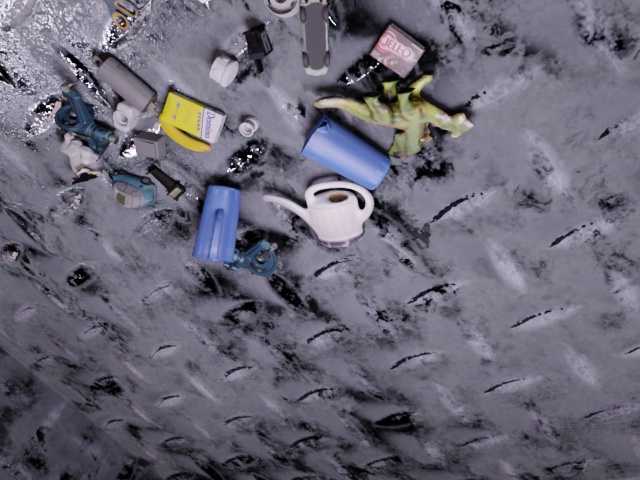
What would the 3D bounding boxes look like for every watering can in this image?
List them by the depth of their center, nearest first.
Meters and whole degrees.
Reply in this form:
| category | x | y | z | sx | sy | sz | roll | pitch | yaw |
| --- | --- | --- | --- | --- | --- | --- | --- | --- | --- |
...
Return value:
| category | x | y | z | sx | sy | sz | roll | pitch | yaw |
| --- | --- | --- | --- | --- | --- | --- | --- | --- | --- |
| watering can | 0.005 | -0.081 | 1.608 | 0.347 | 0.220 | 0.106 | -5 | 32 | 19 |

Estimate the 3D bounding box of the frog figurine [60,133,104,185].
| category | x | y | z | sx | sy | sz | roll | pitch | yaw |
| --- | --- | --- | --- | --- | --- | --- | --- | --- | --- |
| frog figurine | -0.804 | -0.283 | 1.737 | 0.123 | 0.161 | 0.135 | -14 | -12 | -29 |

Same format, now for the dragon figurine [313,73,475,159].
| category | x | y | z | sx | sy | sz | roll | pitch | yaw |
| --- | --- | --- | --- | --- | --- | --- | --- | --- | --- |
| dragon figurine | 0.204 | -0.314 | 1.396 | 0.409 | 0.237 | 0.125 | -4 | 41 | 21 |
